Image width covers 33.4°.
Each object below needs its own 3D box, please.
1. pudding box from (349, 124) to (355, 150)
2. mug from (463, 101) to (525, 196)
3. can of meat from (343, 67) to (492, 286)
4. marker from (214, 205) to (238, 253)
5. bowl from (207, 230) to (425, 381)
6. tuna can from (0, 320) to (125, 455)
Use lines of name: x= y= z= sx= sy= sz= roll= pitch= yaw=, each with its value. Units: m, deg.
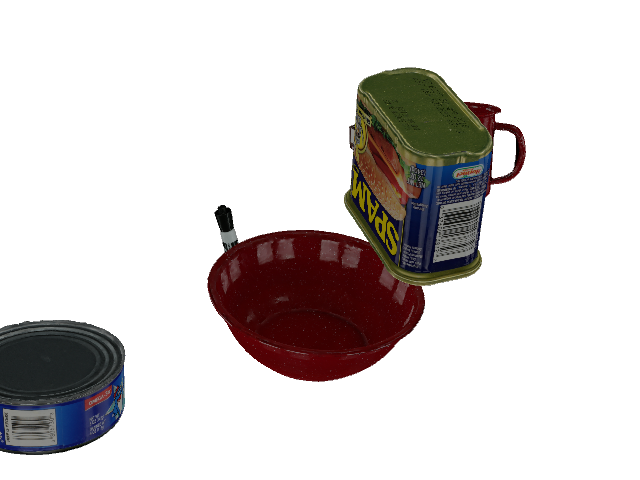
pudding box: x=0.109 y=-0.141 z=1.475 sx=0.113 sy=0.039 sz=0.090 roll=-24 pitch=40 yaw=-30
mug: x=0.128 y=-0.081 z=0.976 sx=0.117 sy=0.081 sz=0.093 roll=4 pitch=15 yaw=13
can of meat: x=0.055 y=-0.039 z=0.608 sx=0.057 sy=0.084 sz=0.102 roll=-11 pitch=39 yaw=-17
marker: x=-0.098 y=0.015 z=1.202 sx=0.020 sy=0.121 sz=0.020 roll=-9 pitch=29 yaw=5
bowl: x=-0.005 y=0.056 z=0.802 sx=0.162 sy=0.055 sz=0.162 roll=4 pitch=32 yaw=-3
tuna can: x=-0.146 y=0.076 z=0.562 sx=0.086 sy=0.034 sz=0.086 roll=2 pitch=23 yaw=-1
